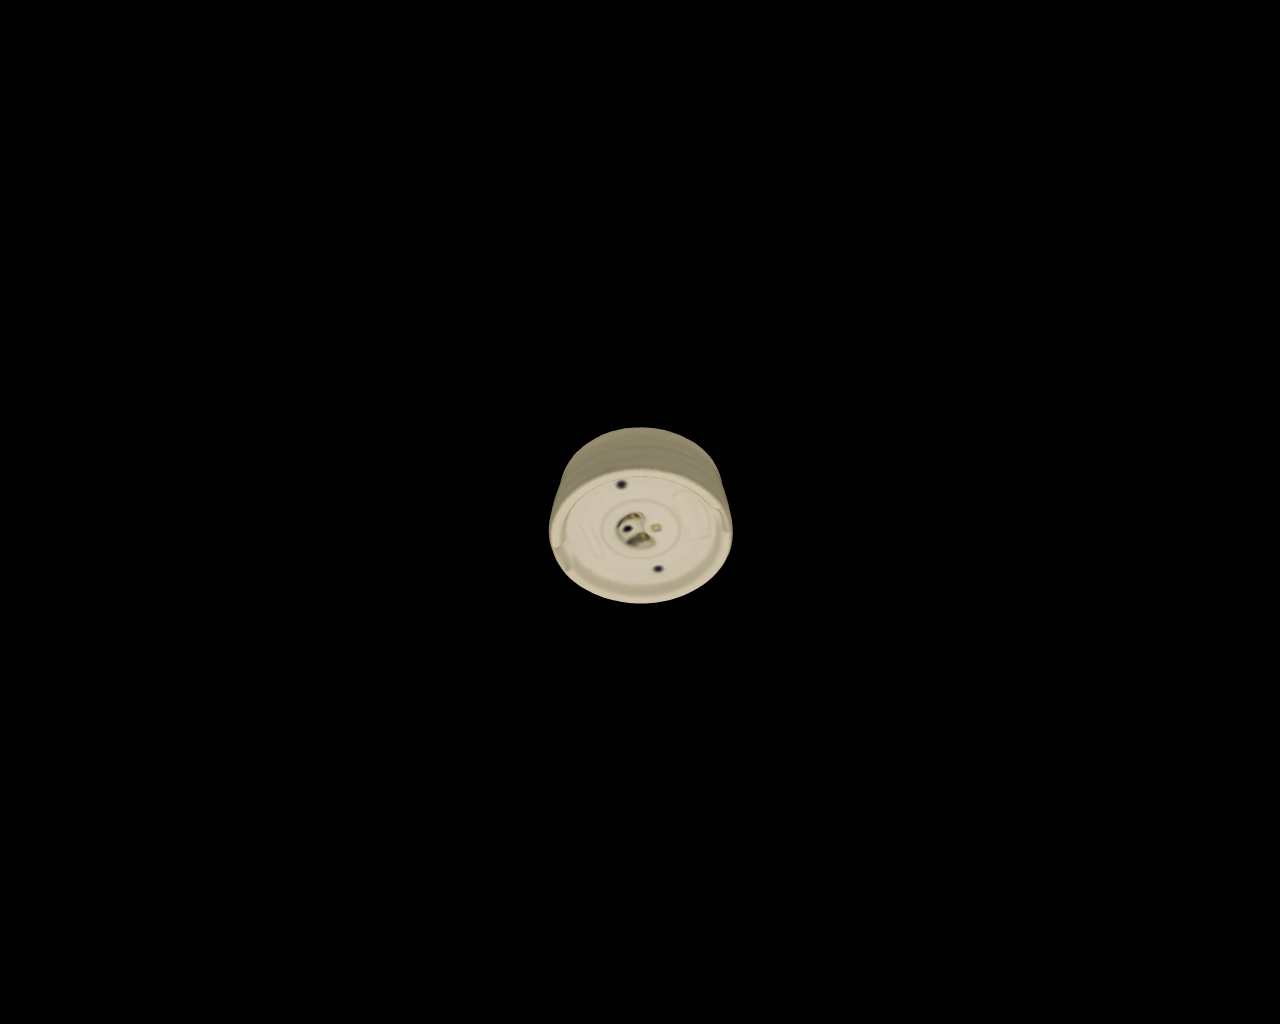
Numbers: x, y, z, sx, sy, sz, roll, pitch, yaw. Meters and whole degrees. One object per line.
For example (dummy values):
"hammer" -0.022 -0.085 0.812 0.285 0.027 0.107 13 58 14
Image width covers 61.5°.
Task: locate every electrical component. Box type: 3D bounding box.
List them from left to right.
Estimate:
"electrical component" 0.001 -0.003 0.650 0.108 0.108 0.060 0 41 0
